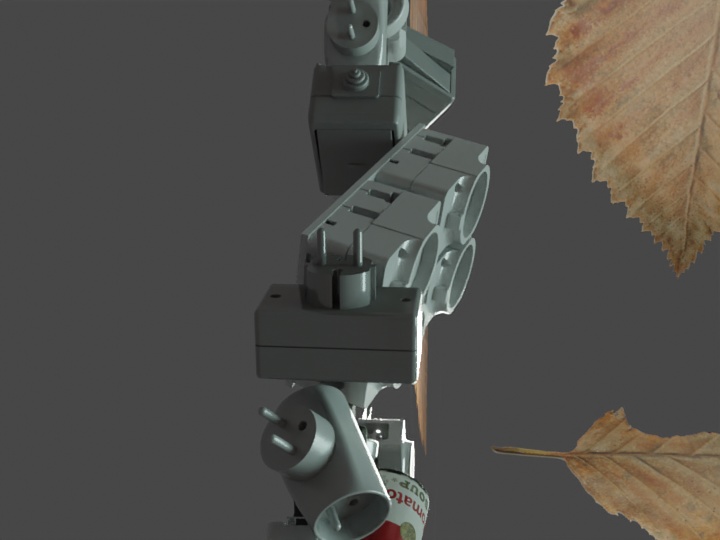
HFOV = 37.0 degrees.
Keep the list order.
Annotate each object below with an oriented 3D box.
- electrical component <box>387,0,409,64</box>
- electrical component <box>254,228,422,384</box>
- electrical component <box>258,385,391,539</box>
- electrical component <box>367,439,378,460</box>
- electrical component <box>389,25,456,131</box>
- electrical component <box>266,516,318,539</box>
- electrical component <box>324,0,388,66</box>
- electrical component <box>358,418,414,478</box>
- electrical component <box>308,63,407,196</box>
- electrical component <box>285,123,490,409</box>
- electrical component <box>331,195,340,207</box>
[{"bbox_3d":[0.010,-0.200,0.856,0.057,0.058,0.078,79,13,-76],"label":"electrical component"},{"bbox_3d":[-0.010,0.015,0.559,0.047,0.083,0.075,-71,162,-72],"label":"electrical component"},{"bbox_3d":[-0.026,0.096,0.572,0.079,0.043,0.077,40,16,-43],"label":"electrical component"},{"bbox_3d":[-0.008,0.153,0.832,0.040,0.040,0.046,66,31,-77],"label":"electrical component"},{"bbox_3d":[0.033,-0.174,0.926,0.061,0.096,0.061,-42,-150,39],"label":"electrical component"},{"bbox_3d":[-0.032,0.173,0.586,0.081,0.042,0.063,86,6,-48],"label":"electrical component"},{"bbox_3d":[-0.004,-0.171,0.779,0.079,0.044,0.077,57,34,-80],"label":"electrical component"},{"bbox_3d":[0.025,0.199,1.087,0.050,0.056,0.089,-78,168,-61],"label":"electrical component"},{"bbox_3d":[-0.001,-0.097,0.741,0.096,0.062,0.061,82,10,-57],"label":"electrical component"},{"bbox_3d":[0.025,-0.007,0.683,0.186,0.060,0.105,-48,151,-54],"label":"electrical component"},{"bbox_3d":[0.011,-0.050,0.850,0.108,0.060,0.108,-3,90,-75],"label":"electrical component"}]
